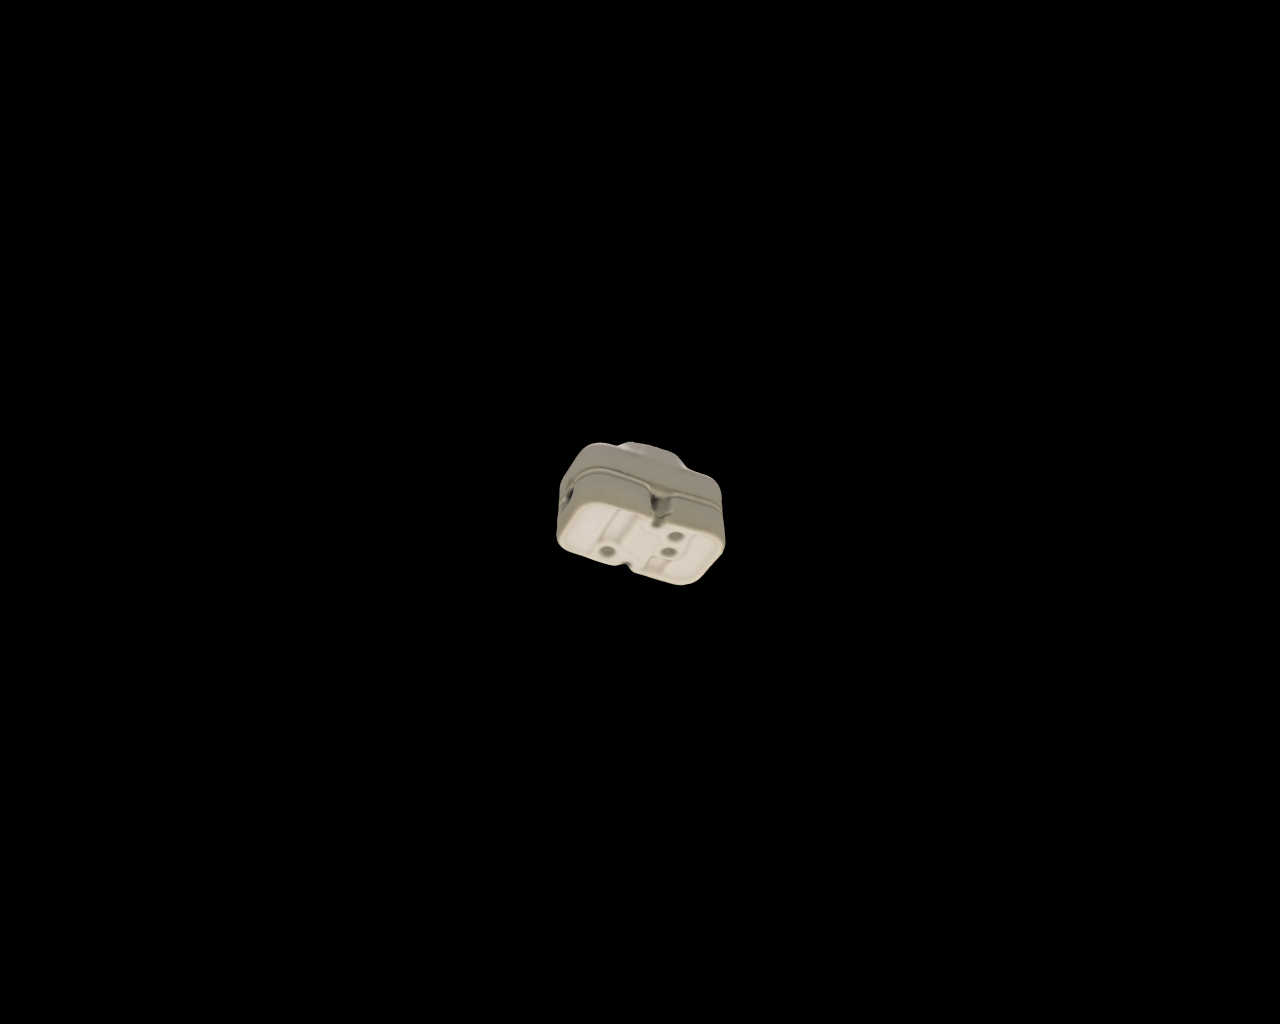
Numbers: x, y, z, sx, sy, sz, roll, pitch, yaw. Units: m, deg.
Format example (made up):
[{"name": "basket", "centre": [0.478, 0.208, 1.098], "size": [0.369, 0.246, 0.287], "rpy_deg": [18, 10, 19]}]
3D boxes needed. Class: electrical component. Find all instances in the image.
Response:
[{"name": "electrical component", "centre": [0.001, -0.003, 0.650], "size": [0.095, 0.059, 0.053], "rpy_deg": [18, -44, -19]}]
